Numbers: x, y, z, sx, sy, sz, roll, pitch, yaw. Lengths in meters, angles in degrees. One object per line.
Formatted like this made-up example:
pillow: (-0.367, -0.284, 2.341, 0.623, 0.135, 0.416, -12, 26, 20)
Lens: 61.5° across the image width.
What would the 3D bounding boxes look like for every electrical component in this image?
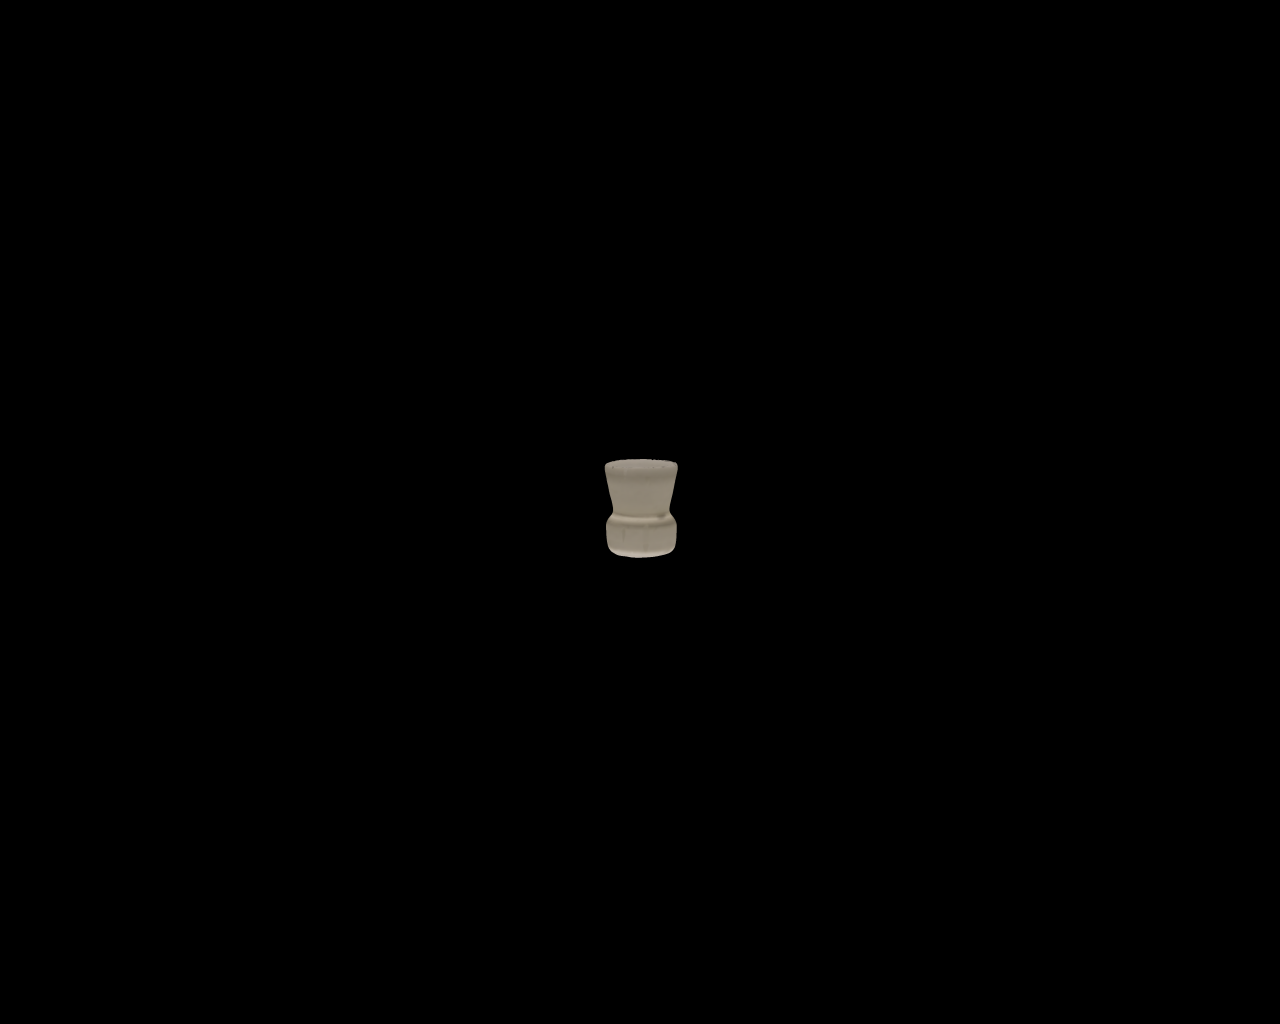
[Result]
electrical component: (0.001, -0.003, 0.650, 0.045, 0.055, 0.045, 0, 9, 0)
